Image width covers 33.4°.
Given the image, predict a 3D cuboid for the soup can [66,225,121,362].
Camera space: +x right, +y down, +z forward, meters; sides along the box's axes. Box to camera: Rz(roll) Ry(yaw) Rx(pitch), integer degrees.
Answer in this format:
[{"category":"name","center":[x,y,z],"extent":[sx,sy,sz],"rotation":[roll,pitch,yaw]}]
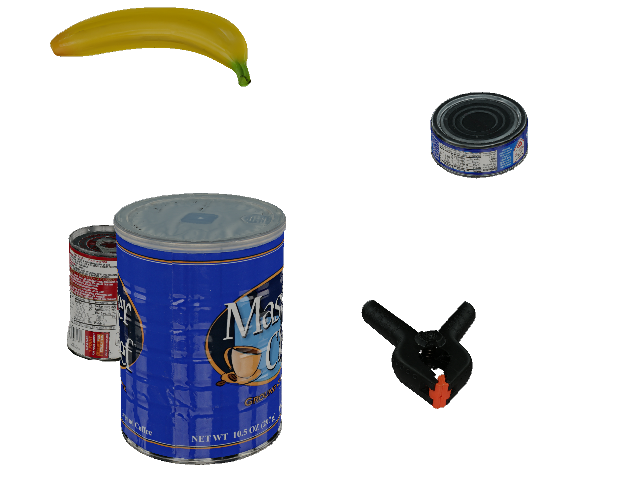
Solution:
[{"category":"soup can","center":[-0.186,0.046,0.927],"extent":[0.068,0.102,0.068],"rotation":[6,20,-2]}]

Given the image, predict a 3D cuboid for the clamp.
[{"category":"clamp","center":[0.118,0.107,1.077],"extent":[0.120,0.039,0.171],"rotation":[-8,31,-9]}]

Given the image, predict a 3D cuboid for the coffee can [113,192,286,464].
[{"category":"coffee can","center":[-0.074,0.051,0.659],"extent":[0.103,0.140,0.103],"rotation":[1,18,-1]}]

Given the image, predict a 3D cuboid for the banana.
[{"category":"banana","center":[-0.146,-0.184,0.965],"extent":[0.198,0.037,0.069],"rotation":[10,46,16]}]

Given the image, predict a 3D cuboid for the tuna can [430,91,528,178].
[{"category":"tuna can","center":[0.139,-0.094,0.938],"extent":[0.086,0.034,0.086],"rotation":[-5,41,4]}]
